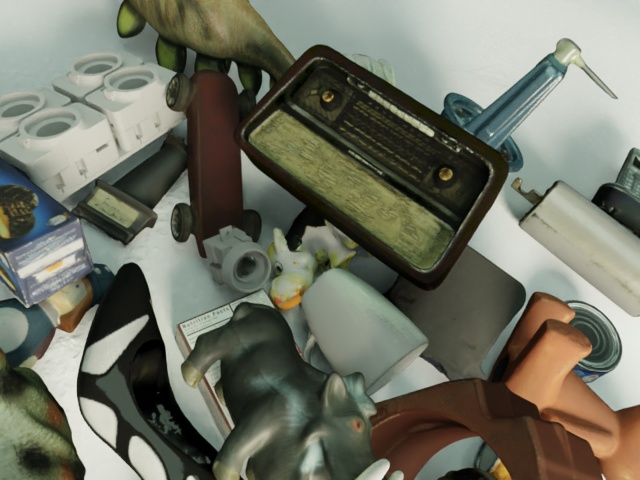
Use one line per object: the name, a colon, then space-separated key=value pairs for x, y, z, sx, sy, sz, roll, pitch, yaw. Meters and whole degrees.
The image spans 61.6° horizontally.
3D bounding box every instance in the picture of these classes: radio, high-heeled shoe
radio: x=0.048 y=-0.070 z=0.497 sx=0.230 sy=0.073 sz=0.131 roll=38 pitch=86 yaw=15
high-heeled shoe: x=-0.099 y=0.131 z=0.414 sx=0.145 sy=0.086 sz=0.248 roll=-4 pitch=73 yaw=1

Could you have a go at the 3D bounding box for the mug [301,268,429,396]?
mug: x=0.026 y=0.086 z=0.491 sx=0.107 sy=0.109 sz=0.080 roll=52 pitch=22 yaw=22

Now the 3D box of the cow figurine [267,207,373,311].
cow figurine: x=-0.001 y=-0.002 z=0.553 sx=0.167 sy=0.068 sz=0.098 roll=-33 pitch=71 yaw=-32

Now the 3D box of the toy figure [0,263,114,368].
toy figure: x=-0.237 y=0.066 z=0.449 sx=0.154 sy=0.058 sz=0.064 roll=-42 pitch=114 yaw=-35

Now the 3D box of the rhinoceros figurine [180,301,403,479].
rhinoceros figurine: x=-0.018 y=0.124 z=0.372 sx=0.112 sy=0.073 sz=0.190 roll=-38 pitch=51 yaw=-7

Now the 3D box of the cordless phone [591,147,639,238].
cordless phone: x=0.439 y=-0.043 z=0.704 sx=0.147 sy=0.088 sz=0.184 roll=38 pitch=51 yaw=11

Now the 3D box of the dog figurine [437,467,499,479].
dog figurine: x=0.178 y=0.276 z=0.412 sx=0.172 sy=0.121 sz=0.191 roll=44 pitch=15 yaw=-36

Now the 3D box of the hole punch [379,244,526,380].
hole punch: x=0.127 y=0.067 z=0.545 sx=0.142 sy=0.092 sz=0.116 roll=39 pitch=87 yaw=9

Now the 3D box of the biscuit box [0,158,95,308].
biscuit box: x=-0.282 y=-0.028 z=0.460 sx=0.203 sy=0.059 sz=0.063 roll=30 pitch=48 yaw=26

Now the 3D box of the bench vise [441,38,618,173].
bench vise: x=0.178 y=-0.114 z=0.586 sx=0.129 sy=0.240 sz=0.223 roll=47 pitch=36 yaw=5

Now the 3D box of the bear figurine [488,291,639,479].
bear figurine: x=0.260 y=0.154 z=0.488 sx=0.196 sy=0.131 sz=0.120 roll=27 pitch=19 yaw=12

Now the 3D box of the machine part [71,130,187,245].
machine part: x=-0.184 y=-0.057 z=0.558 sx=0.084 sy=0.039 sz=0.139 roll=24 pitch=55 yaw=11

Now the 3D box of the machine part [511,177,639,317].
machine part: x=0.327 y=0.008 z=0.638 sx=0.243 sy=0.079 sz=0.079 roll=41 pitch=55 yaw=14

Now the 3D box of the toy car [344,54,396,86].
toy car: x=0.065 y=-0.174 z=0.697 sx=0.073 sy=0.056 sz=0.202 roll=4 pitch=56 yaw=-14

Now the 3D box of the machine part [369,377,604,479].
machine part: x=0.085 y=0.208 z=0.352 sx=0.087 sy=0.201 sz=0.201 roll=27 pitch=48 yaw=-31

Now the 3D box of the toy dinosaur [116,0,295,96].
toy dinosaur: x=-0.135 y=-0.266 z=0.613 sx=0.472 sy=0.198 sz=0.105 roll=43 pitch=55 yaw=14

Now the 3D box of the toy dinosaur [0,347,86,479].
toy dinosaur: x=-0.205 y=0.164 z=0.328 sx=0.131 sy=0.192 sz=0.405 roll=-24 pitch=57 yaw=3

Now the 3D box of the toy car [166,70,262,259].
toy car: x=-0.110 y=-0.078 z=0.555 sx=0.089 sy=0.053 sz=0.202 roll=3 pitch=78 yaw=-36
